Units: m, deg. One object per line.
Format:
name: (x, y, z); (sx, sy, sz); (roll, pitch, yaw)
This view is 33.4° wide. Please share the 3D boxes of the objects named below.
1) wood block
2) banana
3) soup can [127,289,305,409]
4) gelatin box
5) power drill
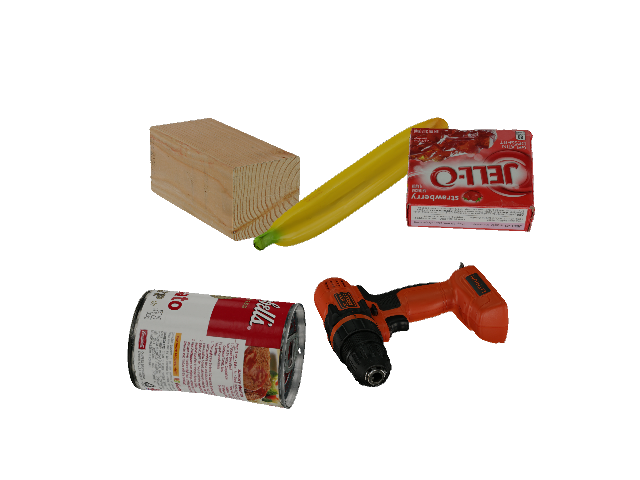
wood block: (-0.119, -0.078, 1.284); (0.090, 0.090, 0.206); (-12, 25, -33)
banana: (0.030, -0.046, 0.950); (0.198, 0.037, 0.069); (-35, 8, 7)
soup can: (-0.066, 0.070, 0.692); (0.102, 0.068, 0.068); (5, 1, 10)
gelatin box: (0.107, -0.045, 0.762); (0.089, 0.073, 0.030); (2, -37, 6)
power drill: (0.098, 0.085, 1.126); (0.187, 0.057, 0.184); (-6, 28, -12)
